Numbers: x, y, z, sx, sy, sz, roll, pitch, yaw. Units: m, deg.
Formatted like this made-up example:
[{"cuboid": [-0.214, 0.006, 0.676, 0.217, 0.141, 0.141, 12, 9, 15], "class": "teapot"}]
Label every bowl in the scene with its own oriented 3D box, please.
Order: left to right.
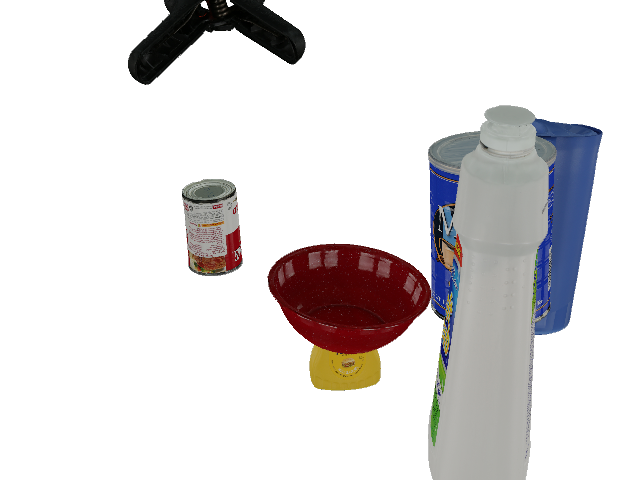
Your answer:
[{"cuboid": [0.027, 0.065, 1.062, 0.162, 0.055, 0.162, 4, 29, -2], "class": "bowl"}]

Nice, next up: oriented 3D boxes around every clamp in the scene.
[{"cuboid": [-0.066, -0.169, 0.773, 0.120, 0.039, 0.171, 2, 44, 4], "class": "clamp"}]

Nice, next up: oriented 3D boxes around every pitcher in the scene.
[{"cuboid": [0.244, -0.016, 1.232, 0.149, 0.243, 0.145, -6, 17, -31], "class": "pitcher"}]

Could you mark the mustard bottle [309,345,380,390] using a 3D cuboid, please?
[{"cuboid": [0.033, 0.105, 1.434, 0.096, 0.192, 0.058, -3, 19, -6], "class": "mustard bottle"}]

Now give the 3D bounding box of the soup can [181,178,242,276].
[{"cuboid": [-0.133, -0.017, 1.310, 0.068, 0.102, 0.068, -2, 27, 1], "class": "soup can"}]

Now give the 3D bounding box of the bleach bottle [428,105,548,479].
[{"cuboid": [0.106, 0.035, 0.660, 0.068, 0.251, 0.102, 4, 30, 7], "class": "bleach bottle"}]

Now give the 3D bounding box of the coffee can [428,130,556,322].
[{"cuboid": [0.142, -0.010, 0.889, 0.103, 0.140, 0.103, -3, 23, 1], "class": "coffee can"}]
